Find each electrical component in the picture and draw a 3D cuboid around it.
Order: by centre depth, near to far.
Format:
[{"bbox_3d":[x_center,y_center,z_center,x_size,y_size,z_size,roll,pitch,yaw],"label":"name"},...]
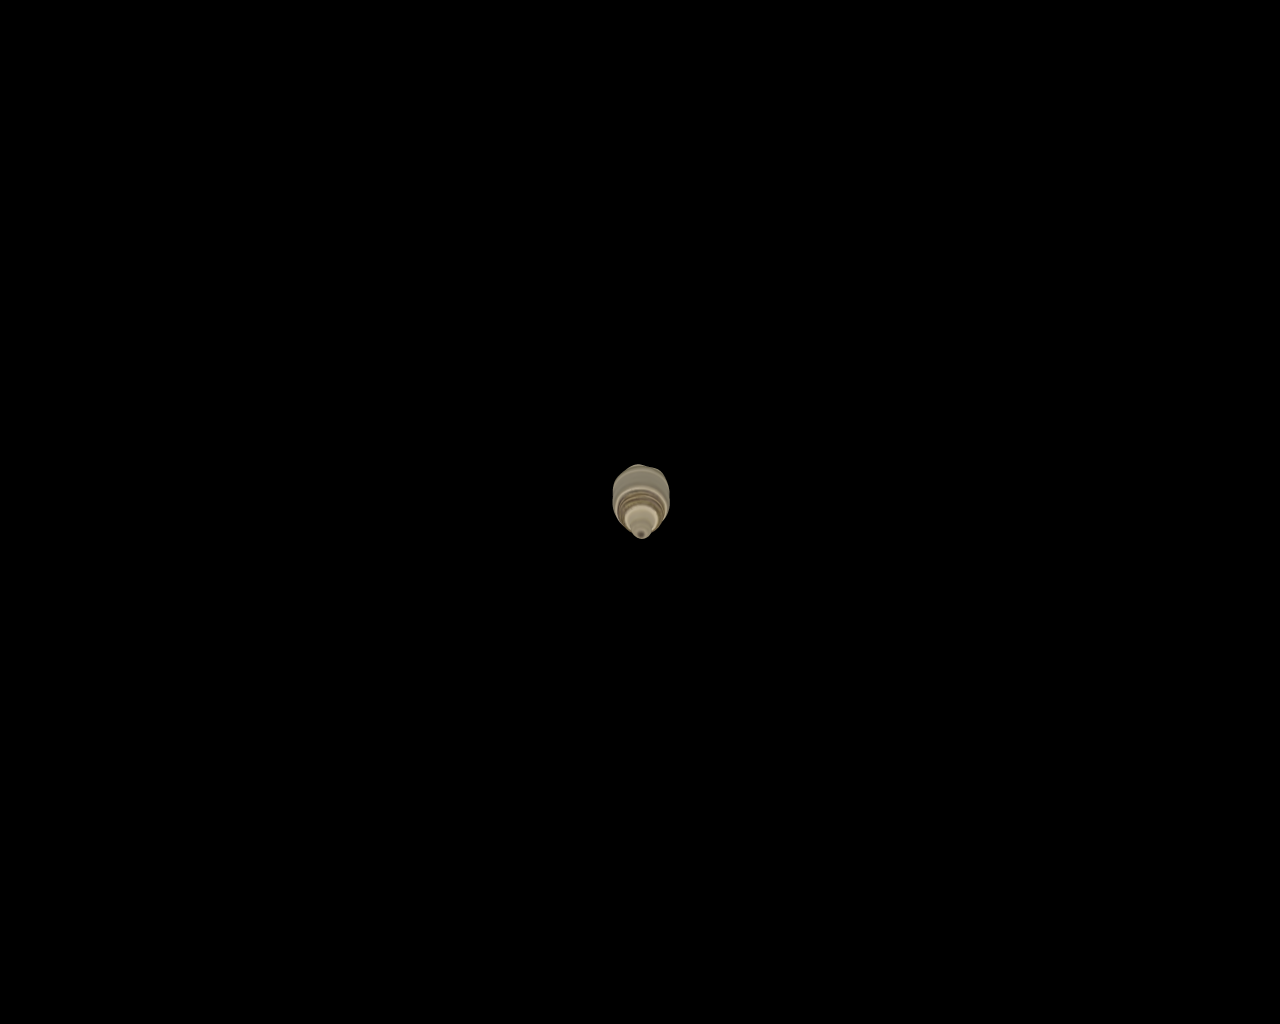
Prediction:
[{"bbox_3d":[0.001,-0.003,0.650,0.035,0.035,0.061,0,32,0],"label":"electrical component"}]
